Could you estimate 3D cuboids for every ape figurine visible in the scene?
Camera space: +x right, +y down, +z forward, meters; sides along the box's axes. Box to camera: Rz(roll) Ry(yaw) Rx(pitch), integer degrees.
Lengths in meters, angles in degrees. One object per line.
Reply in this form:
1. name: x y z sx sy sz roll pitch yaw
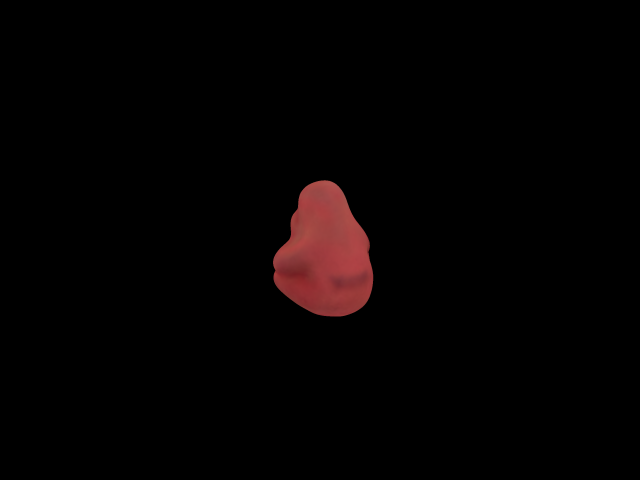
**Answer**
1. ape figurine: 0.004 0.001 0.400 0.078 0.092 0.076 -11 29 -20
